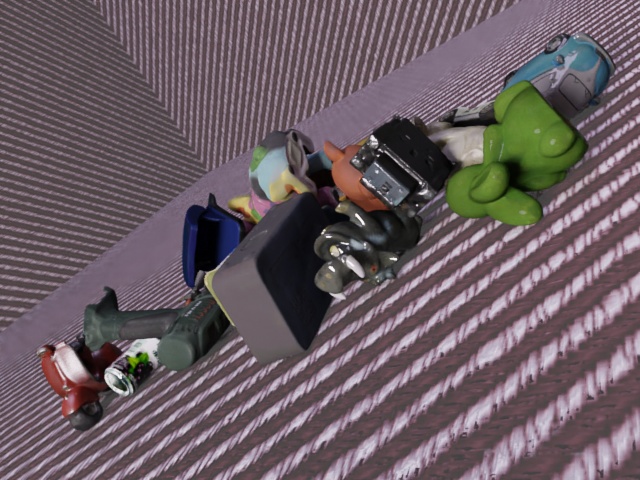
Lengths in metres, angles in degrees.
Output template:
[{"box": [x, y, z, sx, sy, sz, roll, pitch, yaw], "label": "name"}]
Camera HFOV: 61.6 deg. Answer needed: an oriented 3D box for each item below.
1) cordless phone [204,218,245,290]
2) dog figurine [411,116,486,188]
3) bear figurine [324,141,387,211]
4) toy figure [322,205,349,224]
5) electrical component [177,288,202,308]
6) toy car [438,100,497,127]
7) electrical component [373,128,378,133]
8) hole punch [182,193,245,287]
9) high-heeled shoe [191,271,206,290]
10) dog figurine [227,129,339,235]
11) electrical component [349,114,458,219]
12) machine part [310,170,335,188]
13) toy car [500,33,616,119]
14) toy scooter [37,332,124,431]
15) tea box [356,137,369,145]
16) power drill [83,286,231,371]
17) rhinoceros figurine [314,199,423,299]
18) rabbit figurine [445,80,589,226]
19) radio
[{"box": [-0.148, 0.034, 1.023, 0.146, 0.089, 0.184, -42, -2, -37], "label": "cordless phone"}, {"box": [0.239, -0.139, 0.801, 0.191, 0.121, 0.172, -10, 27, 21], "label": "dog figurine"}, {"box": [0.082, -0.106, 0.818, 0.132, 0.120, 0.195, -42, -18, -4], "label": "bear figurine"}, {"box": [-0.001, -0.003, 0.882, 0.154, 0.057, 0.064, -47, 15, -29], "label": "toy figure"}, {"box": [-0.236, 0.130, 0.941, 0.078, 0.045, 0.102, -14, 24, 50], "label": "electrical component"}, {"box": [0.264, -0.186, 0.888, 0.056, 0.073, 0.202, -38, 17, -13], "label": "toy car"}, {"box": [0.137, -0.152, 0.944, 0.075, 0.119, 0.048, -22, 18, 40], "label": "electrical component"}, {"box": [-0.189, 0.007, 0.870, 0.092, 0.142, 0.116, -11, 26, -36], "label": "hole punch"}, {"box": [-0.149, 0.021, 1.106, 0.145, 0.086, 0.249, 16, 63, 29], "label": "high-heeled shoe"}, {"box": [-0.086, -0.071, 0.862, 0.219, 0.191, 0.108, -25, 63, 30], "label": "dog figurine"}, {"box": [0.108, -0.096, 0.701, 0.058, 0.115, 0.134, -52, -3, 41], "label": "electrical component"}, {"box": [-0.039, -0.118, 1.086, 0.179, 0.056, 0.179, -22, 19, 8], "label": "machine part"}, {"box": [0.349, -0.225, 0.810, 0.162, 0.109, 0.103, -26, 33, 49], "label": "toy car"}, {"box": [-0.374, 0.198, 0.840, 0.075, 0.135, 0.184, -32, 15, 7], "label": "toy scooter"}, {"box": [0.099, -0.162, 1.129, 0.098, 0.068, 0.170, -30, 16, 8], "label": "tea box"}, {"box": [-0.236, 0.117, 0.827, 0.207, 0.085, 0.232, 6, 21, 2], "label": "power drill"}, {"box": [0.057, 0.007, 0.675, 0.190, 0.112, 0.073, -29, -17, -45], "label": "rhinoceros figurine"}, {"box": [0.228, -0.078, 0.644, 0.170, 0.121, 0.159, -44, 16, 29], "label": "rabbit figurine"}, {"box": [-0.042, 0.038, 0.705, 0.073, 0.131, 0.230, -22, 19, 26], "label": "radio"}]
